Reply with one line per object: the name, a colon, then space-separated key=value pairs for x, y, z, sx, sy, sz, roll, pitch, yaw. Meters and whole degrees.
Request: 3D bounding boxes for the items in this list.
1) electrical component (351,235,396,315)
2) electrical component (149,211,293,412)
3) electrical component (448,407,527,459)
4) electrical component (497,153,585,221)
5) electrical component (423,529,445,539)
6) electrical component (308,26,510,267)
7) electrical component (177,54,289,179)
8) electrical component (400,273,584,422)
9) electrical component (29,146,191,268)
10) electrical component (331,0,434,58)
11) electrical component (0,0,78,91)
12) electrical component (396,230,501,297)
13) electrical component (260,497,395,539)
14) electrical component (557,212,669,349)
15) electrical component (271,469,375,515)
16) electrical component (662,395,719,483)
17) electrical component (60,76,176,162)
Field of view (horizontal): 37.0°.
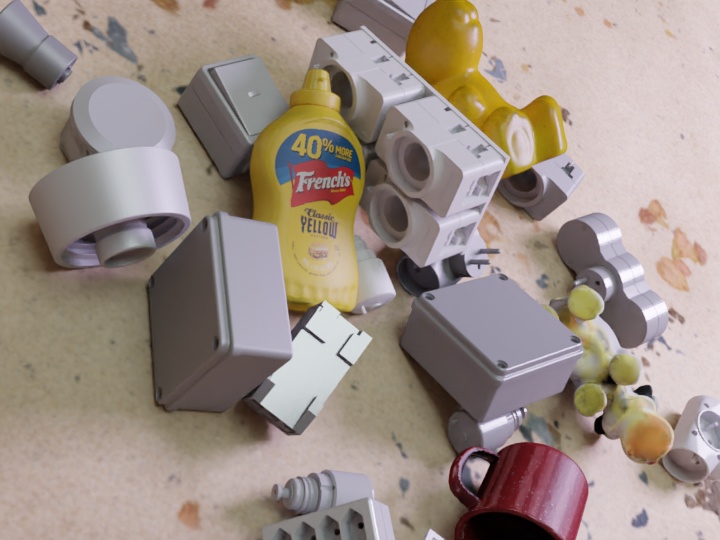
electrical component: x=0.000 y=0.000 z=0.895 sx=0.040 sy=0.040 sz=0.078 roll=-8 pitch=68 yaw=-37
electrical component: x=-0.101 y=0.032 z=0.761 sx=0.056 sy=0.109 sz=0.108 roll=10 pitch=58 yaw=-33
electrical component: x=0.108 y=0.128 z=0.889 sx=0.078 sy=0.040 sz=0.040 roll=-15 pitch=71 yaw=-39
electrical component: x=0.168 y=-0.100 z=1.065 sx=0.089 sy=0.050 sz=0.055 roll=45 pitch=47 yaw=-2
electrical component: x=0.044 y=0.232 z=0.764 sx=0.042 sy=0.064 sz=0.081 roll=38 pitch=47 yaw=-7
electrical component: x=0.024 y=-0.103 z=0.895 sx=0.060 sy=0.105 sz=0.186 roll=-21 pitch=56 yaw=-38
electrical component: x=-0.095 y=-0.125 z=0.894 sx=0.062 sy=0.061 sz=0.096 roll=-24 pitch=78 yaw=-41
electrical component: x=0.109 y=0.062 z=0.896 sx=0.109 sy=0.056 sz=0.109 roll=-13 pitch=44 yaw=-39
electrical component: x=-0.172 y=-0.036 z=0.759 sx=0.108 sy=0.108 sz=0.060 roll=-10 pitch=75 yaw=-38
electrical component: x=0.031 y=-0.259 z=1.064 sx=0.096 sy=0.061 sz=0.061 roll=29 pitch=50 yaw=-16
electrical component: x=-0.252 y=-0.171 z=0.830 sx=0.065 sy=0.044 sz=0.044 roll=40 pitch=47 yaw=-13
electrical component: x=0.084 y=-0.012 z=0.937 sx=0.077 sy=0.079 sz=0.044 roll=-43 pitch=123 yaw=-43
electrical component: x=-0.014 y=0.196 z=0.747 sx=0.076 sy=0.083 sz=0.047 roll=44 pitch=31 yaw=-60
electrical component: x=0.233 y=0.013 z=1.038 sx=0.074 sy=0.052 sz=0.138 roll=-17 pitch=73 yaw=-40
electrical component: x=-0.026 y=0.164 z=0.775 sx=0.078 sy=0.040 sz=0.040 roll=13 pitch=56 yaw=-27
electrical component: x=0.330 y=0.170 z=1.011 sx=0.079 sy=0.044 sz=0.077 roll=45 pitch=47 yaw=-3
electrical component: x=-0.187 y=-0.104 z=0.825 sx=0.080 sy=0.051 sz=0.080 roll=17 pitch=54 yaw=-25
